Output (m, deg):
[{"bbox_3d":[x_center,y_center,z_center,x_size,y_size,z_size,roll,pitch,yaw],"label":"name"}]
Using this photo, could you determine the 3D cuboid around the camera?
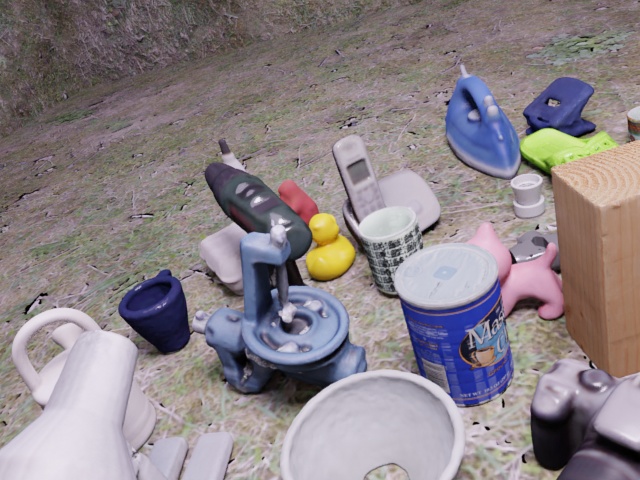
[{"bbox_3d":[0.223,0.171,0.454,0.137,0.101,0.142,-36,34,-28],"label":"camera"}]

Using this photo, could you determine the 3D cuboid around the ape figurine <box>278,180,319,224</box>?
[{"bbox_3d":[-0.046,-0.065,1.015,0.076,0.092,0.078,-2,34,28],"label":"ape figurine"}]

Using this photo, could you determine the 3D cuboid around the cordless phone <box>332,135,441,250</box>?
[{"bbox_3d":[0.097,-0.084,0.871,0.148,0.185,0.093,-30,31,-20],"label":"cordless phone"}]

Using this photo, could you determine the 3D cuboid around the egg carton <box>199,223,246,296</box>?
[{"bbox_3d":[-0.130,0.025,0.934,0.107,0.069,0.149,-30,31,-19],"label":"egg carton"}]

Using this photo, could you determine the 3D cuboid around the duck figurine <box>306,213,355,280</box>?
[{"bbox_3d":[0.008,0.003,0.875,0.077,0.086,0.104,-7,31,20],"label":"duck figurine"}]

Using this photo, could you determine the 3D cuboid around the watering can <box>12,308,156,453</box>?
[{"bbox_3d":[-0.281,0.160,0.665,0.172,0.194,0.101,12,41,42],"label":"watering can"}]

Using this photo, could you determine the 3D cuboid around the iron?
[{"bbox_3d":[0.296,-0.223,1.036,0.118,0.142,0.258,-16,29,5],"label":"iron"}]

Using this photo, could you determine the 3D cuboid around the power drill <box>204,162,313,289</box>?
[{"bbox_3d":[-0.076,0.005,0.795,0.076,0.209,0.228,-32,32,-21],"label":"power drill"}]

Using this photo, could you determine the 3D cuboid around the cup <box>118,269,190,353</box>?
[{"bbox_3d":[-0.224,0.106,0.826,0.091,0.095,0.117,-13,30,11],"label":"cup"}]

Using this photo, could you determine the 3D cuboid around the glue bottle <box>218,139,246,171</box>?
[{"bbox_3d":[-0.154,-0.110,1.069,0.037,0.173,0.077,-34,33,-25],"label":"glue bottle"}]

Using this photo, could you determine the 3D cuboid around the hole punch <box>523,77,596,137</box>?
[{"bbox_3d":[0.427,-0.233,1.029,0.101,0.091,0.108,-22,30,-6],"label":"hole punch"}]

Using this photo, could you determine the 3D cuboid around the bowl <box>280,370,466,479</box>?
[{"bbox_3d":[0.053,0.203,0.524,0.167,0.075,0.167,-14,30,8],"label":"bowl"}]

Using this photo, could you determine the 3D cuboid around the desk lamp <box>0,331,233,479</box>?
[{"bbox_3d":[-0.185,0.202,0.518,0.117,0.214,0.203,-11,30,14],"label":"desk lamp"}]

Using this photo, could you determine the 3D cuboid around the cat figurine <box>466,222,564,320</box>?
[{"bbox_3d":[0.216,0.034,0.673,0.127,0.118,0.067,-9,31,18],"label":"cat figurine"}]

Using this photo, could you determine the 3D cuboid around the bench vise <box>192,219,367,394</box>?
[{"bbox_3d":[-0.068,0.086,0.641,0.207,0.220,0.121,-12,30,12],"label":"bench vise"}]
